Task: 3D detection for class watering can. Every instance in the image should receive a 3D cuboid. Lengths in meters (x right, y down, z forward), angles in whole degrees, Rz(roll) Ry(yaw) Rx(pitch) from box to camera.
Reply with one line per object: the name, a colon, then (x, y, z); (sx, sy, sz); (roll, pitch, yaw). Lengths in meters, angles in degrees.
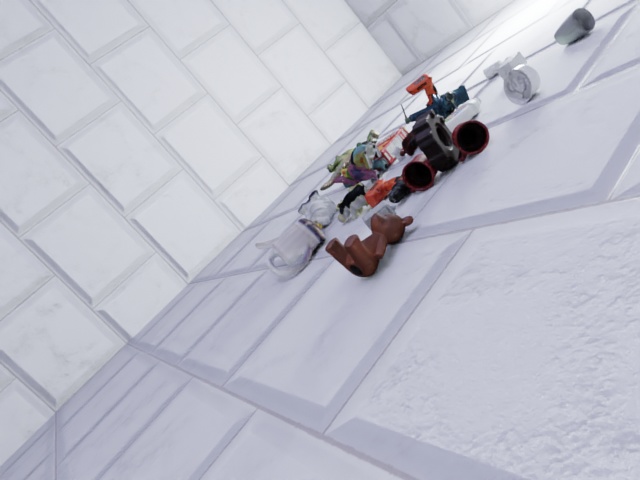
watering can: (-0.110, 0.010, 1.817); (0.225, 0.102, 0.352); (-43, 31, -7)

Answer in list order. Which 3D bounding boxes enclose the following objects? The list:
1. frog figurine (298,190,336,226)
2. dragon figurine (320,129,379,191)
frog figurine: (0.006, -0.100, 1.989); (0.138, 0.120, 0.162); (-35, 47, -14)
dragon figurine: (0.153, -0.370, 2.255); (0.238, 0.122, 0.419); (-44, 8, 44)
